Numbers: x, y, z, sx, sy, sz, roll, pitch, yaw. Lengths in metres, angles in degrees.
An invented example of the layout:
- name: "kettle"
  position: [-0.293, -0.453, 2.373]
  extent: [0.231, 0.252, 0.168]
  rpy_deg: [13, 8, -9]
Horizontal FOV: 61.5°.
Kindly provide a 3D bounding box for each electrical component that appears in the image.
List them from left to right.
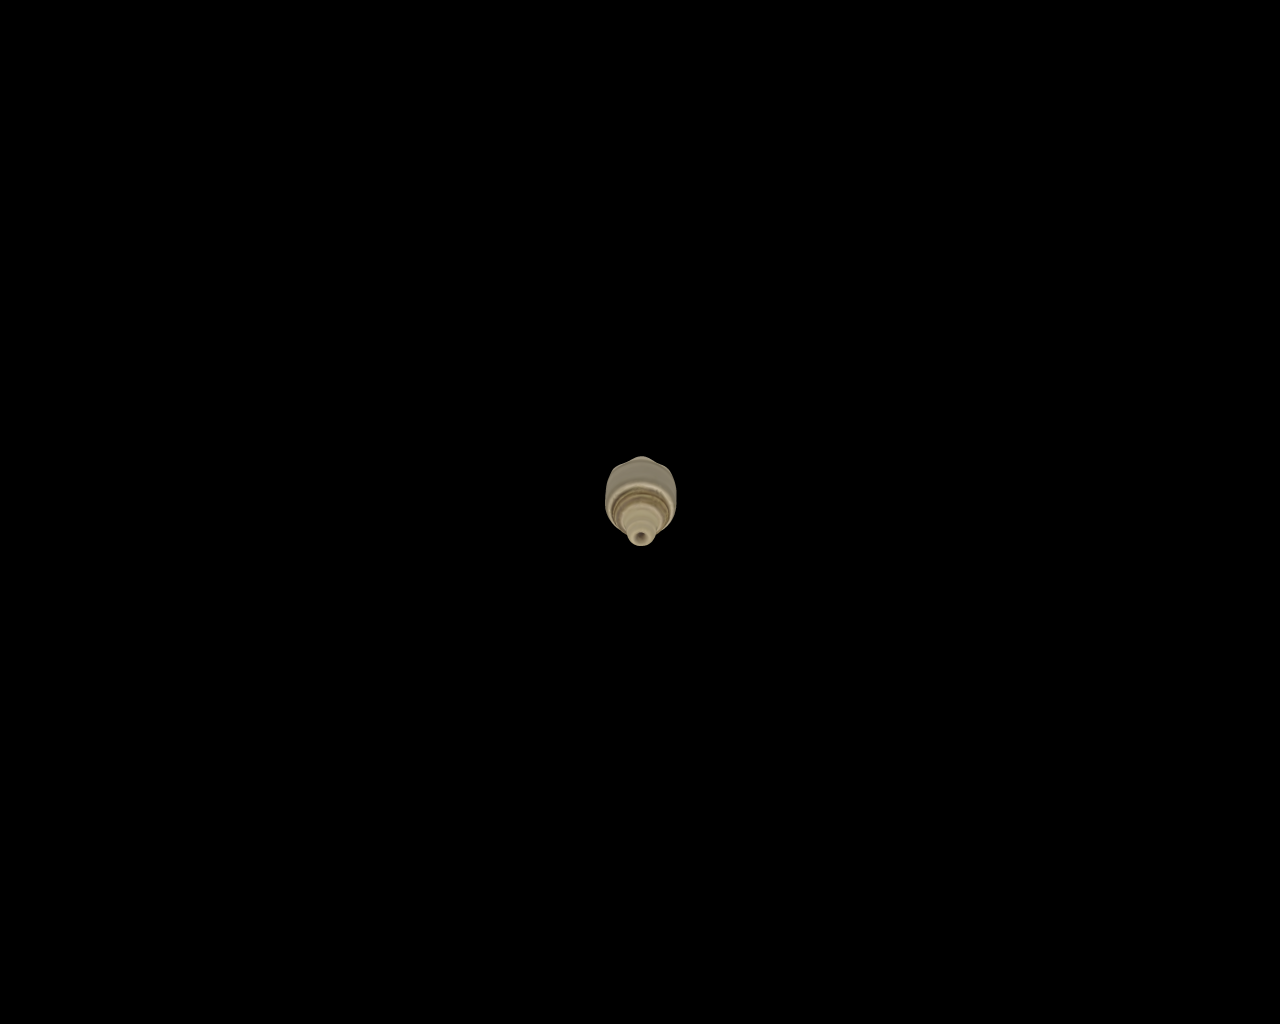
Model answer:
- name: "electrical component"
  position: [0.001, -0.003, 0.650]
  extent: [0.043, 0.043, 0.062]
  rpy_deg: [0, 36, 0]
